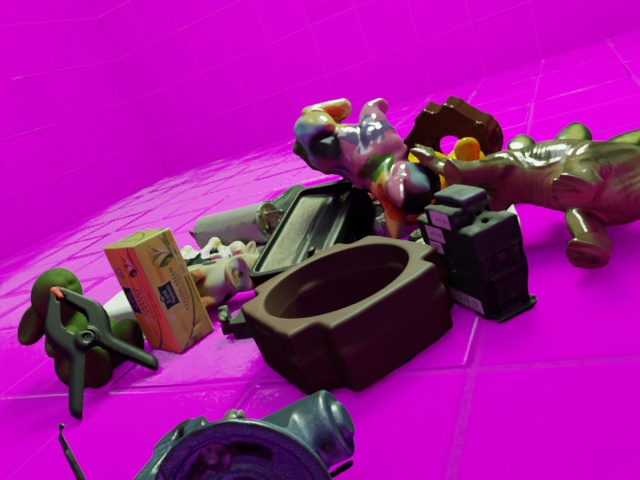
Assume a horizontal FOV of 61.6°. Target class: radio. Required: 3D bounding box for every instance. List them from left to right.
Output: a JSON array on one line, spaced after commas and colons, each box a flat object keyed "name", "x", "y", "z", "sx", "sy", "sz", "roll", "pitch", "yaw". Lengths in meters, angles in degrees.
[{"name": "radio", "x": -0.002, "y": -0.002, "z": 0.822, "sx": 0.131, "sy": 0.073, "sz": 0.230, "roll": -11, "pitch": 35, "yaw": 30}]

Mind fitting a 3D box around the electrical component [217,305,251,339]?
[{"name": "electrical component", "x": -0.090, "y": 0.102, "z": 0.734, "sx": 0.102, "sy": 0.045, "sz": 0.078, "roll": -10, "pitch": 21, "yaw": 31}]

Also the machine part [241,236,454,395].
[{"name": "machine part", "x": 0.030, "y": 0.077, "z": 0.604, "sx": 0.201, "sy": 0.087, "sz": 0.201, "roll": -30, "pitch": 19, "yaw": -23}]

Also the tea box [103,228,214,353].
[{"name": "tea box", "x": -0.233, "y": 0.072, "z": 0.779, "sx": 0.098, "sy": 0.169, "sz": 0.068, "roll": -5, "pitch": 22, "yaw": 46}]

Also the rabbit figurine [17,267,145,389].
[{"name": "rabbit figurine", "x": -0.362, "y": 0.116, "z": 0.790, "sx": 0.159, "sy": 0.170, "sz": 0.121, "roll": -8, "pitch": 20, "yaw": 34}]

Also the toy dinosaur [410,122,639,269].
[{"name": "toy dinosaur", "x": 0.313, "y": -0.066, "z": 0.605, "sx": 0.472, "sy": 0.104, "sz": 0.198, "roll": 22, "pitch": 45, "yaw": 38}]

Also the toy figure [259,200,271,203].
[{"name": "toy figure", "x": -0.148, "y": -0.044, "z": 1.247, "sx": 0.064, "sy": 0.058, "sz": 0.154, "roll": -55, "pitch": -4, "yaw": 35}]

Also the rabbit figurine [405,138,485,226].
[{"name": "rabbit figurine", "x": 0.204, "y": -0.112, "z": 0.873, "sx": 0.173, "sy": 0.122, "sz": 0.162, "roll": -22, "pitch": -3, "yaw": -24}]

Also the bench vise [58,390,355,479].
[{"name": "bench vise", "x": -0.083, "y": 0.185, "z": 0.341, "sx": 0.224, "sy": 0.128, "sz": 0.241, "roll": -17, "pitch": 10, "yaw": 7}]

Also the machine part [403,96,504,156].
[{"name": "machine part", "x": 0.236, "y": -0.167, "z": 0.973, "sx": 0.179, "sy": 0.179, "sz": 0.056, "roll": -8, "pitch": 24, "yaw": 35}]

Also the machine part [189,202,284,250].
[{"name": "machine part", "x": -0.161, "y": -0.023, "z": 1.049, "sx": 0.243, "sy": 0.079, "sz": 0.079, "roll": -12, "pitch": 19, "yaw": 32}]

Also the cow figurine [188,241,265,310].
[{"name": "cow figurine", "x": -0.157, "y": 0.065, "z": 0.859, "sx": 0.195, "sy": 0.085, "sz": 0.127, "roll": -16, "pitch": 6, "yaw": 43}]

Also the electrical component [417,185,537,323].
[{"name": "electrical component", "x": 0.163, "y": 0.009, "z": 0.577, "sx": 0.058, "sy": 0.134, "sz": 0.115, "roll": -25, "pitch": 19, "yaw": -14}]

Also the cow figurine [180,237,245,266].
[{"name": "cow figurine", "x": -0.216, "y": 0.047, "z": 1.012, "sx": 0.167, "sy": 0.068, "sz": 0.098, "roll": -14, "pitch": 23, "yaw": 32}]

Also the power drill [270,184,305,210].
[{"name": "power drill", "x": -0.063, "y": -0.044, "z": 1.122, "sx": 0.207, "sy": 0.086, "sz": 0.232, "roll": -13, "pitch": 24, "yaw": 46}]

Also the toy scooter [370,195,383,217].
[{"name": "toy scooter", "x": 0.130, "y": -0.073, "z": 0.982, "sx": 0.184, "sy": 0.075, "sz": 0.135, "roll": -27, "pitch": 19, "yaw": -36}]

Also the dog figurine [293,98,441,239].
[{"name": "dog figurine", "x": 0.065, "y": -0.101, "z": 0.771, "sx": 0.192, "sy": 0.108, "sz": 0.219, "roll": -6, "pitch": 49, "yaw": -8}]

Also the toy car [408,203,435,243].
[{"name": "toy car", "x": 0.171, "y": -0.004, "z": 0.711, "sx": 0.056, "sy": 0.073, "sz": 0.202, "roll": -10, "pitch": 19, "yaw": 33}]
